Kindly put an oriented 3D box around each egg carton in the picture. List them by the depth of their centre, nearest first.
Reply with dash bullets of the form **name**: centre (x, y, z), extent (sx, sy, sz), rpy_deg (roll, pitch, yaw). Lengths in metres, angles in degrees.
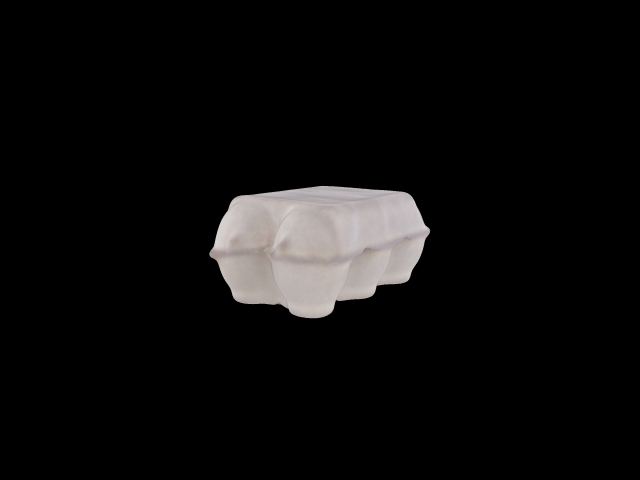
- **egg carton**: centre (0.004, 0.001, 0.400), extent (0.107, 0.069, 0.151), rpy_deg (8, 14, 35)
